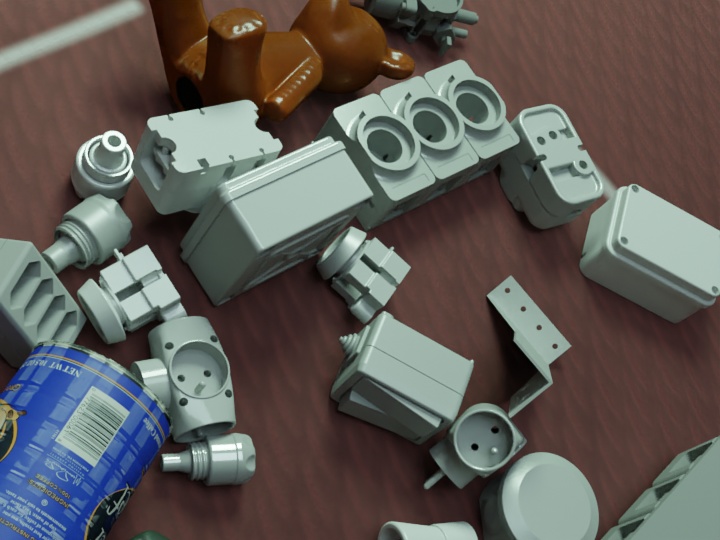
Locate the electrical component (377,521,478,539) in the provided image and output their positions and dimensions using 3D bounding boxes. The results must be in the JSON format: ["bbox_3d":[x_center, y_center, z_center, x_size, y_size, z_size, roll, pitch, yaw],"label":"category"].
[{"bbox_3d":[0.050,0.196,0.755,0.065,0.044,0.044,2,64,-29],"label":"electrical component"}]

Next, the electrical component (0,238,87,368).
[{"bbox_3d":[-0.235,0.022,0.699,0.076,0.083,0.047,6,54,22],"label":"electrical component"}]

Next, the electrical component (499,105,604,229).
[{"bbox_3d":[0.161,-0.087,0.939,0.054,0.059,0.095,-16,73,-30],"label":"electrical component"}]

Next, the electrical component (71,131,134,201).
[{"bbox_3d":[-0.183,-0.077,0.774,0.043,0.062,0.043,11,61,-20],"label":"electrical component"}]

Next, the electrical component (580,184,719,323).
[{"bbox_3d":[0.261,-0.015,0.949,0.113,0.057,0.078,27,57,-10],"label":"electrical component"}]

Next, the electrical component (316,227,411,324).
[{"bbox_3d":[0.000,0.000,0.830,0.055,0.048,0.066,42,56,-9],"label":"electrical component"}]

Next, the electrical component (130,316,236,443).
[{"bbox_3d":[-0.131,0.077,0.730,0.079,0.044,0.077,-8,69,-28],"label":"electrical component"}]

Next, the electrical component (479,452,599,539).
[{"bbox_3d":[0.131,0.179,0.794,0.080,0.051,0.080,11,61,-20],"label":"electrical component"}]

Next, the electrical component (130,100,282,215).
[{"bbox_3d":[-0.111,-0.078,0.768,0.089,0.055,0.050,-19,66,-38],"label":"electrical component"}]

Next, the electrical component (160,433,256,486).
[{"bbox_3d":[-0.103,0.128,0.723,0.061,0.035,0.035,1,65,-21],"label":"electrical component"}]

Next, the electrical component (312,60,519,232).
[{"bbox_3d":[0.049,-0.108,0.897,0.150,0.061,0.089,-27,78,-33],"label":"electrical component"}]

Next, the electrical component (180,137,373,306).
[{"bbox_3d":[-0.062,-0.034,0.780,0.109,0.109,0.056,-29,82,-33],"label":"electrical component"}]

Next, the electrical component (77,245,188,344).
[{"bbox_3d":[-0.160,0.019,0.739,0.055,0.048,0.066,-31,81,-19],"label":"electrical component"}]

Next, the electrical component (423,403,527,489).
[{"bbox_3d":[0.078,0.133,0.785,0.079,0.077,0.044,-41,83,3],"label":"electrical component"}]

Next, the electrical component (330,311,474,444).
[{"bbox_3d":[0.024,0.080,0.789,0.096,0.061,0.061,29,56,-8],"label":"electrical component"}]

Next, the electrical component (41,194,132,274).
[{"bbox_3d":[-0.194,-0.022,0.752,0.043,0.043,0.062,46,56,3],"label":"electrical component"}]

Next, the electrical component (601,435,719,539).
[{"bbox_3d":[0.252,0.210,0.827,0.150,0.061,0.089,-35,83,-34],"label":"electrical component"}]
